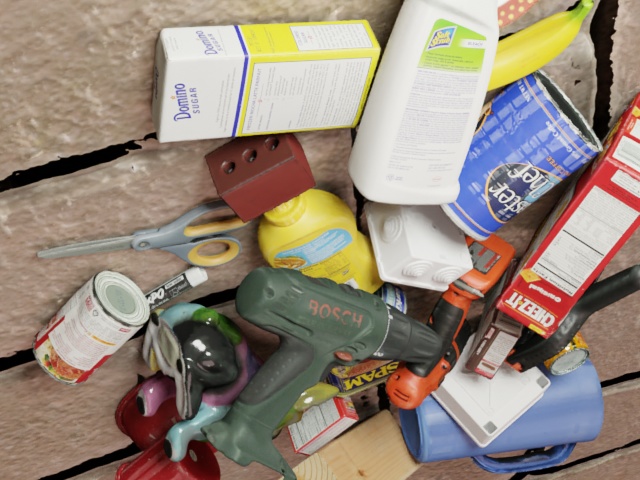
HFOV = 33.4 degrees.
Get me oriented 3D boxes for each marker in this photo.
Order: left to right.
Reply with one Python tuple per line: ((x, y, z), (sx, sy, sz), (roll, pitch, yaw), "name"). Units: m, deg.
((-0.168, 0.060, 1.073), (0.121, 0.020, 0.020), (-29, 143, 10), "marker")

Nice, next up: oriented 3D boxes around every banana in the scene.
((0.145, -0.159, 0.938), (0.198, 0.037, 0.069), (-23, 148, 8), "banana")

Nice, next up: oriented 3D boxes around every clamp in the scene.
((0.283, 0.072, 1.179), (0.036, 0.164, 0.210), (37, 104, -9), "clamp")

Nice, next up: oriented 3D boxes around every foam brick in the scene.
((-0.052, -0.062, 0.950), (0.078, 0.053, 0.051), (-28, 143, 8), "foam brick")

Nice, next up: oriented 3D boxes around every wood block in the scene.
((0.038, 0.294, 1.335), (0.090, 0.091, 0.205), (-41, 167, 24), "wood block")

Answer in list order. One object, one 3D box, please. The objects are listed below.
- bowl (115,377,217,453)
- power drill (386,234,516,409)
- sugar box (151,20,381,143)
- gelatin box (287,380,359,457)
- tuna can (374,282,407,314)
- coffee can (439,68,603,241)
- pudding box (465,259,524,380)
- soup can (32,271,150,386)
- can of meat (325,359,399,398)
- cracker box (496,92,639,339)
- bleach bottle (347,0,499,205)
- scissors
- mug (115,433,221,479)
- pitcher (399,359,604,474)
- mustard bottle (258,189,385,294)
((-0.153, 0.212, 1.240), (0.162, 0.055, 0.162), (-13, 142, -11), "bowl")
((0.150, 0.082, 1.185), (0.184, 0.057, 0.188), (-41, 156, -54), "power drill")
((-0.047, -0.131, 0.875), (0.176, 0.048, 0.093), (-4, 141, -18), "sugar box")
((-0.002, 0.208, 1.295), (0.089, 0.073, 0.030), (-41, 139, 24), "gelatin box")
((0.053, 0.081, 1.151), (0.033, 0.086, 0.086), (29, 122, -27), "tuna can")
((0.176, -0.080, 0.999), (0.140, 0.103, 0.102), (-39, 140, 21), "coffee can")
((0.209, 0.090, 1.224), (0.039, 0.113, 0.090), (25, 136, 5), "pudding box")
((-0.222, 0.085, 1.037), (0.102, 0.068, 0.068), (-42, 139, 24), "soup can")
((0.047, 0.126, 1.232), (0.102, 0.057, 0.084), (-21, 140, -2), "can of meat")
((0.276, -0.024, 1.073), (0.164, 0.072, 0.214), (-49, 170, -50), "cracker box")
((0.101, -0.145, 0.866), (0.102, 0.068, 0.251), (-1, 130, -24), "bleach bottle")
((-0.158, 0.010, 1.018), (0.201, 0.016, 0.096), (-18, 143, -5), "scissors")
((-0.160, 0.261, 1.186), (0.082, 0.093, 0.117), (-41, 167, 17), "mug")
((0.231, 0.224, 1.381), (0.242, 0.149, 0.145), (-8, 160, -12), "pitcher")
((-0.007, 0.001, 1.046), (0.096, 0.058, 0.191), (-23, 144, 12), "mustard bottle")
